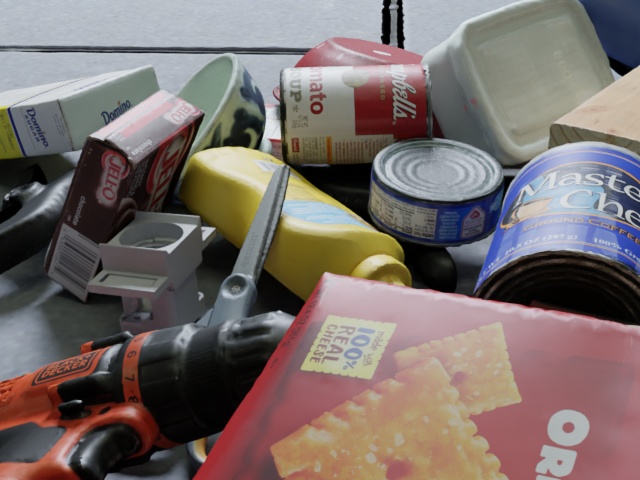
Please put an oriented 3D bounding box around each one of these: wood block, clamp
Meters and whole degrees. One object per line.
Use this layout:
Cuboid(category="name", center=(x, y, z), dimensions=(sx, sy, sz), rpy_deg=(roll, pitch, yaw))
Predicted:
Cuboid(category="wood block", center=(0.243, -0.062, 0.743), dimensions=(0.090, 0.091, 0.205), rpy_deg=(18, 32, 32))
Cuboid(category="clamp", center=(-0.198, -0.020, 0.723), dimensions=(0.120, 0.039, 0.171), rpy_deg=(-14, 20, 39))
Cuboid(category="clamp", center=(0.064, -0.037, 0.758), dimensions=(0.164, 0.036, 0.210), rpy_deg=(-25, 38, -37))

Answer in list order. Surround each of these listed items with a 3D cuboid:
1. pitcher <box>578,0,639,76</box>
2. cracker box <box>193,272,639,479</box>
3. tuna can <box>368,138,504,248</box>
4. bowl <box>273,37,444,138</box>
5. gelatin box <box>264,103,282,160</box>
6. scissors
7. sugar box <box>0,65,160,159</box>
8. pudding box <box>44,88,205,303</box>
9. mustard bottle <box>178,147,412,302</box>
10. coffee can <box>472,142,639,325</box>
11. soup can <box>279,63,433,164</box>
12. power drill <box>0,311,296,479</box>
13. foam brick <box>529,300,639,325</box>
Cuboid(category="pitcher", center=(0.325, -0.167, 0.866), dimensions=(0.243, 0.145, 0.149), rpy_deg=(38, 23, 29))
Cuboid(category="cracker box", center=(0.059, 0.101, 0.339), dimensions=(0.214, 0.072, 0.164), rpy_deg=(8, 49, 35))
Cuboid(category="tuna can", center=(0.074, -0.032, 0.682), dimensions=(0.086, 0.034, 0.086), rpy_deg=(2, 33, -1))
Cuboid(category="bowl", center=(0.045, -0.127, 0.870), dimensions=(0.162, 0.055, 0.162), rpy_deg=(12, 19, -4))
Cuboid(category="gelatin box", center=(-0.035, -0.083, 0.858), dimensions=(0.089, 0.030, 0.073), rpy_deg=(6, 29, 10))
Cuboid(category="scissors", center=(-0.063, 0.038, 0.568), dimensions=(0.096, 0.016, 0.201), rpy_deg=(-9, 47, 8))
Cuboid(category="sugar box", center=(-0.210, -0.094, 0.818), dimensions=(0.177, 0.048, 0.093), rpy_deg=(3, 24, 42))
Cuboid(category="pudding box", center=(-0.121, -0.029, 0.664), dimensions=(0.039, 0.114, 0.089), rpy_deg=(33, 34, 6))
Cuboid(category="mustard bottle", center=(-0.004, 0.001, 0.653), dimensions=(0.096, 0.058, 0.192), rpy_deg=(14, 14, -40))
Cuboid(category="coffee can", center=(0.139, 0.020, 0.574), dimensions=(0.103, 0.103, 0.140), rpy_deg=(7, 28, 15))
Cuboid(category="soup can", center=(0.024, -0.087, 0.739), dimensions=(0.102, 0.068, 0.068), rpy_deg=(-1, 27, 2))
Cuboid(category="power drill", center=(-0.097, 0.101, 0.420), dimensions=(0.185, 0.057, 0.187), rpy_deg=(-19, 19, 24))
Cuboid(category="foam brick", center=(0.112, 0.077, 0.493), dimensions=(0.051, 0.078, 0.052), rpy_deg=(12, 28, 24))
